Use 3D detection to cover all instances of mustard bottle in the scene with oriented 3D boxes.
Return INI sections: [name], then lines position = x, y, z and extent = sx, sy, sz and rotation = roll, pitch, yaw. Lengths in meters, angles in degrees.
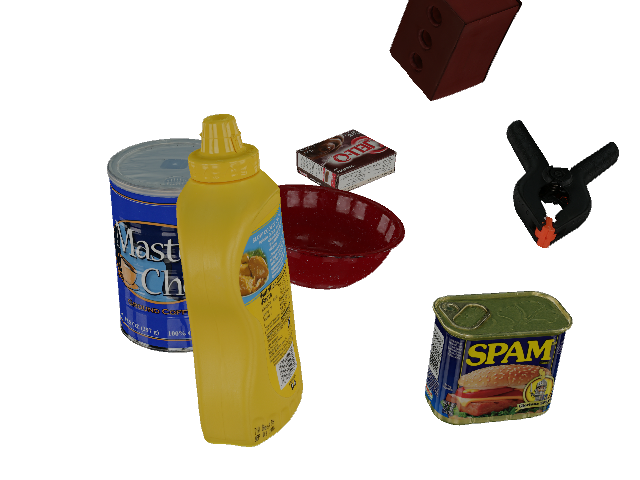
[mustard bottle]
position = -0.049, 0.019, 0.638
extent = 0.058, 0.192, 0.096
rotation = 2, 22, 18

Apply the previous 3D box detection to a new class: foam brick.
[foam brick]
position = 0.089, -0.143, 0.718
extent = 0.051, 0.053, 0.078
rotation = -25, -25, -27

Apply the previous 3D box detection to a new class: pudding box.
[pudding box]
position = 0.036, -0.110, 1.491
extent = 0.113, 0.039, 0.090
rotation = -26, 41, -33

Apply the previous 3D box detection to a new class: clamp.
[clamp]
position = 0.235, -0.064, 1.111
extent = 0.120, 0.039, 0.171
rotation = 16, 44, 18

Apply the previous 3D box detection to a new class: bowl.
[bowl]
position = -0.003, 0.002, 1.022
extent = 0.162, 0.055, 0.162
rotation = 7, 24, -3

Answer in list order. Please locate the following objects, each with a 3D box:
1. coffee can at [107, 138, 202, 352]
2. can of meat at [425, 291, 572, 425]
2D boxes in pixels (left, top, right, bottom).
[coffee can]
position = -0.112, 0.002, 0.845
extent = 0.103, 0.140, 0.103
rotation = 1, 26, 0
[can of meat]
position = 0.133, 0.090, 0.816
extent = 0.102, 0.084, 0.057
rotation = -2, 28, -14
